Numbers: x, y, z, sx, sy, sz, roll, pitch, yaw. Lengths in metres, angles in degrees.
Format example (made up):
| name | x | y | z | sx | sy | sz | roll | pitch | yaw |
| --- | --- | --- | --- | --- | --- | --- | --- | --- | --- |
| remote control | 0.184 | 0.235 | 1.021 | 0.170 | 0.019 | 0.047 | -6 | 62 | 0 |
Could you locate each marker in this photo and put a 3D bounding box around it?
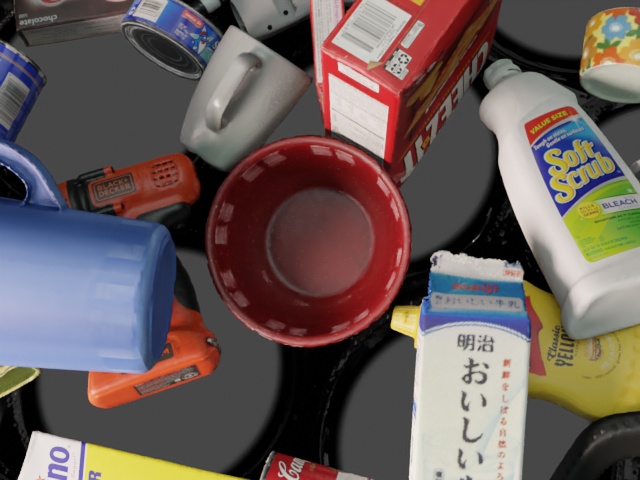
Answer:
| name | x | y | z | sx | sy | sz | roll | pitch | yaw |
| --- | --- | --- | --- | --- | --- | --- | --- | --- | --- |
| marker | -0.078 | -0.225 | 0.947 | 0.121 | 0.020 | 0.020 | -37 | 73 | -8 |

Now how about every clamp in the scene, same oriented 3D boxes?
| name | x | y | z | sx | sy | sz | roll | pitch | yaw |
| --- | --- | --- | --- | --- | --- | --- | --- | --- | --- |
| clamp | 0.249 | 0.142 | 0.758 | 0.210 | 0.036 | 0.164 | -23 | 107 | 12 |

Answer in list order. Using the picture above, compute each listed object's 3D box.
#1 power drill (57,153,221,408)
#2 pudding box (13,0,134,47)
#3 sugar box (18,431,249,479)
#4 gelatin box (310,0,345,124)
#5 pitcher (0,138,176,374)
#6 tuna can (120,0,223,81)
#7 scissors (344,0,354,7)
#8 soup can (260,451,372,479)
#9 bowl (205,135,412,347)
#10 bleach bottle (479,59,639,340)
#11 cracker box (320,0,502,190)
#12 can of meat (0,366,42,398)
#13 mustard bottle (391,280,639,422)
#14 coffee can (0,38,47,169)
| name | x | y | z | sx | sy | sz | roll | pitch | yaw |
| --- | --- | --- | --- | --- | --- | --- | --- | --- | --- |
| power drill | -0.167 | 0.033 | 0.847 | 0.184 | 0.057 | 0.188 | -18 | 72 | -2 |
| pudding box | -0.214 | -0.225 | 0.946 | 0.113 | 0.039 | 0.090 | -11 | 71 | 0 |
| sugar box | -0.141 | 0.207 | 0.795 | 0.176 | 0.048 | 0.093 | 11 | 73 | 6 |
| gelatin box | 0.009 | -0.152 | 0.888 | 0.030 | 0.073 | 0.089 | -5 | 71 | 2 |
| pitcher | -0.229 | 0.018 | 0.756 | 0.243 | 0.149 | 0.145 | 6 | 53 | 2 |
| tuna can | -0.124 | -0.171 | 0.897 | 0.086 | 0.086 | 0.033 | 26 | 77 | 12 |
| scissors | 0.089 | -0.269 | 0.952 | 0.201 | 0.016 | 0.096 | -24 | 72 | -4 |
| soup can | 0.005 | 0.200 | 0.775 | 0.102 | 0.068 | 0.068 | 14 | 73 | 8 |
| bowl | -0.005 | 0.001 | 0.835 | 0.162 | 0.055 | 0.162 | 0 | 89 | 11 |
| bleach bottle | 0.182 | -0.047 | 0.823 | 0.102 | 0.068 | 0.251 | -14 | 53 | -12 |
| cracker box | 0.075 | -0.142 | 0.806 | 0.072 | 0.214 | 0.164 | 33 | 77 | 11 |
| can of meat | -0.281 | 0.088 | 0.839 | 0.102 | 0.057 | 0.084 | -29 | 74 | -6 |
| mustard bottle | 0.149 | 0.077 | 0.811 | 0.192 | 0.058 | 0.096 | 10 | 77 | 8 |
| coffee can | -0.302 | -0.094 | 0.875 | 0.103 | 0.103 | 0.140 | 20 | 74 | 10 |
